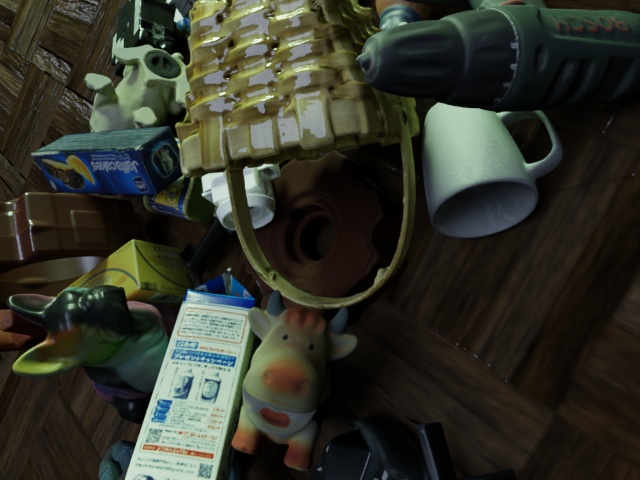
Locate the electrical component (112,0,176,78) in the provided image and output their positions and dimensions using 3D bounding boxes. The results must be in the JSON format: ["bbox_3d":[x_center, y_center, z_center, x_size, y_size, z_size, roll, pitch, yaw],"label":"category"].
[{"bbox_3d":[-0.266,-0.304,0.805,0.134,0.058,0.115,-20,65,49],"label":"electrical component"}]

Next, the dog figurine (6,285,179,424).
[{"bbox_3d":[-0.231,0.123,0.578,0.191,0.219,0.108,-39,55,24],"label":"dog figurine"}]

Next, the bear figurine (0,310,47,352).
[{"bbox_3d":[-0.468,0.068,0.839,0.120,0.132,0.196,-27,69,21],"label":"bear figurine"}]

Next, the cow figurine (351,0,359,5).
[{"bbox_3d":[0.020,-0.297,0.581,0.098,0.068,0.167,15,87,42],"label":"cow figurine"}]

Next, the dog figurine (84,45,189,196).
[{"bbox_3d":[-0.263,-0.164,0.767,0.121,0.172,0.190,45,140,2],"label":"dog figurine"}]

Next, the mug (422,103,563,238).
[{"bbox_3d":[0.130,-0.072,0.432,0.109,0.080,0.107,-32,52,34],"label":"mug"}]

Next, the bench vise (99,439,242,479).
[{"bbox_3d":[-0.160,0.277,0.533,0.223,0.128,0.241,-42,35,0],"label":"bench vise"}]

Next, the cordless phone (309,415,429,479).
[{"bbox_3d":[0.070,0.242,0.414,0.184,0.088,0.146,29,96,28],"label":"cordless phone"}]

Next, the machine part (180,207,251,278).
[{"bbox_3d":[-0.115,-0.013,0.622,0.139,0.039,0.084,-45,18,30],"label":"machine part"}]

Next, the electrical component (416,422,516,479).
[{"bbox_3d":[0.111,0.189,0.386,0.048,0.074,0.119,-26,61,30],"label":"electrical component"}]

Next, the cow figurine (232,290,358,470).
[{"bbox_3d":[-0.023,0.115,0.445,0.086,0.195,0.127,13,79,2],"label":"cow figurine"}]

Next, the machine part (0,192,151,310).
[{"bbox_3d":[-0.340,0.017,0.690,0.201,0.201,0.087,-32,68,37],"label":"machine part"}]

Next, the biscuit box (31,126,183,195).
[{"bbox_3d":[-0.259,-0.095,0.658,0.203,0.063,0.059,4,125,32],"label":"biscuit box"}]

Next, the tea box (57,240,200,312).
[{"bbox_3d":[-0.241,0.070,0.677,0.170,0.098,0.068,-28,63,28],"label":"tea box"}]

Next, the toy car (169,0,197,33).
[{"bbox_3d":[-0.134,-0.307,0.659,0.162,0.103,0.109,3,68,63],"label":"toy car"}]

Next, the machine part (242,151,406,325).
[{"bbox_3d":[-0.001,-0.002,0.532,0.179,0.056,0.179,-12,70,35],"label":"machine part"}]

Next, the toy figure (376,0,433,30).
[{"bbox_3d":[0.084,-0.247,0.525,0.058,0.064,0.154,4,85,1],"label":"toy figure"}]

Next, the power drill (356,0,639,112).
[{"bbox_3d":[0.119,-0.170,0.396,0.207,0.232,0.085,-106,20,-47],"label":"power drill"}]
